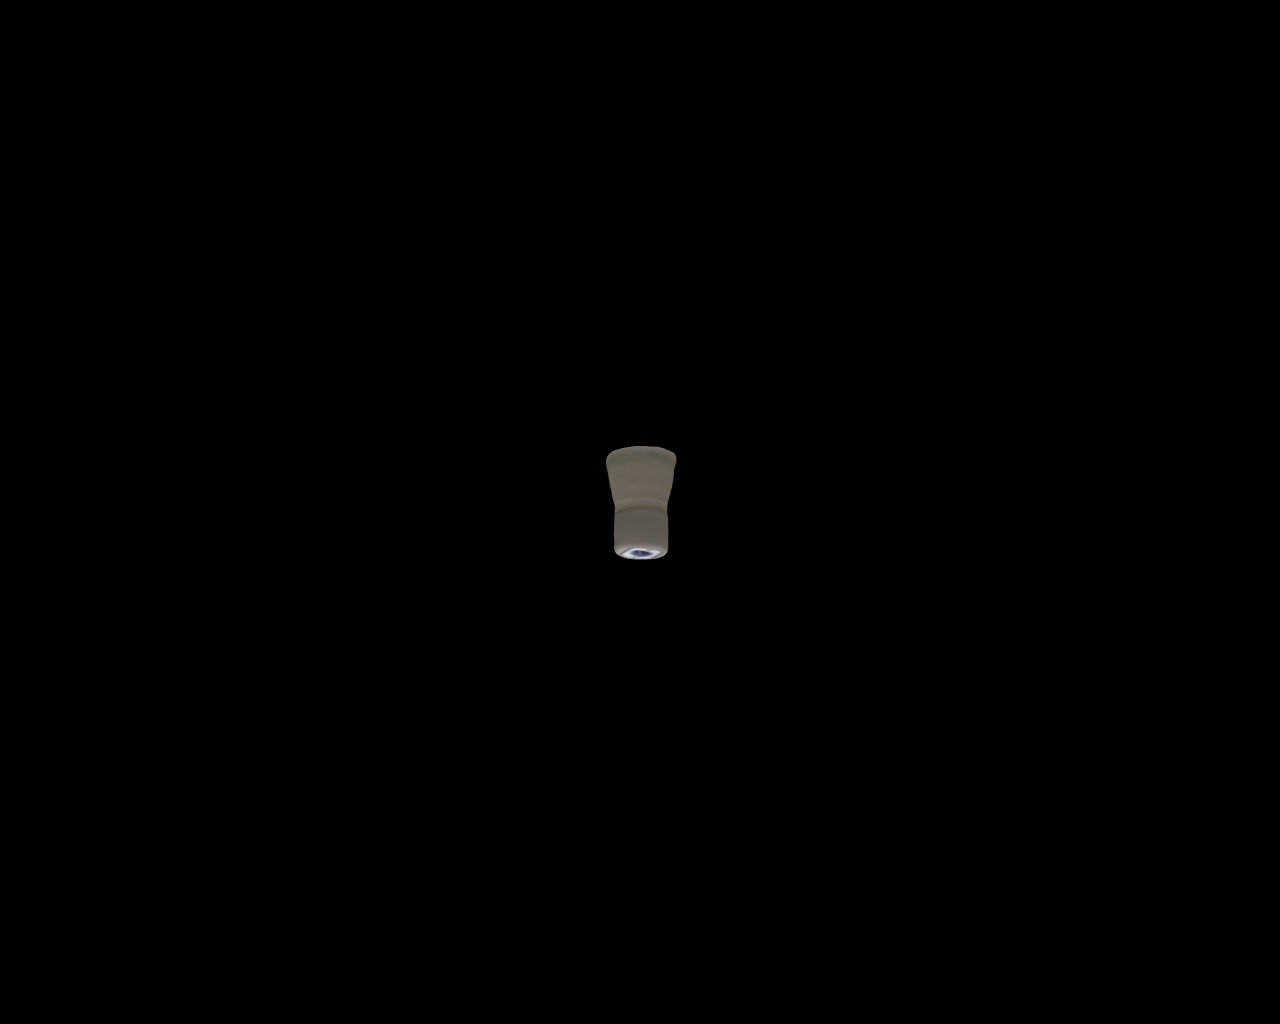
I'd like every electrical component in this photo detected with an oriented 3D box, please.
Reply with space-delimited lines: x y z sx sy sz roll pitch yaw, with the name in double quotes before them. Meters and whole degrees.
"electrical component" 0.001 -0.003 0.650 0.044 0.065 0.044 0 -18 0
